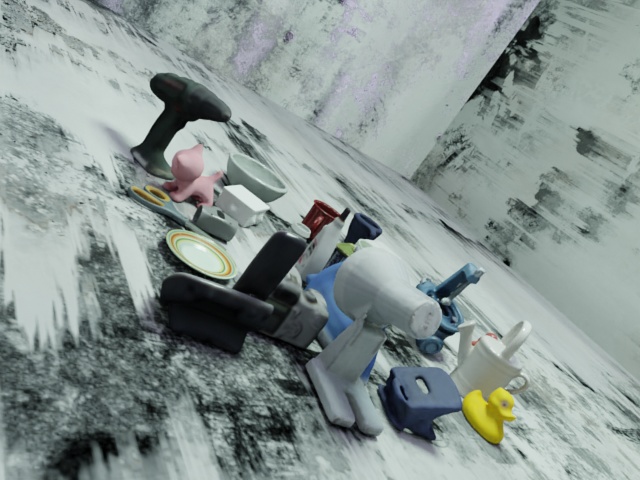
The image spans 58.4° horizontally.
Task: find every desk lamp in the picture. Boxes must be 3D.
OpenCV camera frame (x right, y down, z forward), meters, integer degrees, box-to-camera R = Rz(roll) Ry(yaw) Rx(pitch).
[{"bbox_3d":[0.079,0.138,0.853,0.118,0.213,0.202,25,19,-32],"label":"desk lamp"}]

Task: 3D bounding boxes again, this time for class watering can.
[{"bbox_3d":[0.354,0.236,1.165,0.173,0.194,0.101,32,16,-10],"label":"watering can"}]

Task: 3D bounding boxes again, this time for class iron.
[{"bbox_3d":[0.066,0.122,1.003,0.119,0.141,0.257,25,19,-31],"label":"iron"}]

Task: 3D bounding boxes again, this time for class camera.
[{"bbox_3d":[-0.063,0.083,0.927,0.143,0.100,0.136,28,17,-24],"label":"camera"}]

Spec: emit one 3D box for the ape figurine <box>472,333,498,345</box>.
[{"bbox_3d":[0.386,0.259,1.352,0.078,0.092,0.076,36,16,1],"label":"ape figurine"}]

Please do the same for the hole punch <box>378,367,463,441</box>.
[{"bbox_3d":[0.160,0.250,0.918,0.101,0.091,0.108,28,17,-23],"label":"hole punch"}]

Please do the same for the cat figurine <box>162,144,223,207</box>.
[{"bbox_3d":[-0.249,-0.131,1.132,0.128,0.117,0.067,18,23,-47],"label":"cat figurine"}]

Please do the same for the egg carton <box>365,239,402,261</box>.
[{"bbox_3d":[0.149,0.052,1.501,0.107,0.069,0.151,43,18,25],"label":"egg carton"}]

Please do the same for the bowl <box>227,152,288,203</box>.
[{"bbox_3d":[-0.166,-0.140,1.403,0.168,0.074,0.167,32,16,-10],"label":"bowl"}]

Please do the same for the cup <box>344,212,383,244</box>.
[{"bbox_3d":[0.113,-0.009,1.556,0.092,0.095,0.117,29,17,-22],"label":"cup"}]

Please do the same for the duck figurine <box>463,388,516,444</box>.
[{"bbox_3d":[0.323,0.315,1.074,0.078,0.086,0.104,24,19,-34],"label":"duck figurine"}]

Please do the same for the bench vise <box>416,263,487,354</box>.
[{"bbox_3d":[0.265,0.119,1.274,0.122,0.219,0.207,24,19,-33],"label":"bench vise"}]

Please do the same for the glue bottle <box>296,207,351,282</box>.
[{"bbox_3d":[0.011,0.004,1.171,0.037,0.173,0.078,29,17,-22],"label":"glue bottle"}]

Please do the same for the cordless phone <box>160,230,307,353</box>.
[{"bbox_3d":[-0.115,0.047,0.772,0.148,0.185,0.094,24,19,-34],"label":"cordless phone"}]

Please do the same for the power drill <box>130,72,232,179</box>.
[{"bbox_3d":[-0.293,-0.235,1.174,0.229,0.208,0.076,44,18,29],"label":"power drill"}]
